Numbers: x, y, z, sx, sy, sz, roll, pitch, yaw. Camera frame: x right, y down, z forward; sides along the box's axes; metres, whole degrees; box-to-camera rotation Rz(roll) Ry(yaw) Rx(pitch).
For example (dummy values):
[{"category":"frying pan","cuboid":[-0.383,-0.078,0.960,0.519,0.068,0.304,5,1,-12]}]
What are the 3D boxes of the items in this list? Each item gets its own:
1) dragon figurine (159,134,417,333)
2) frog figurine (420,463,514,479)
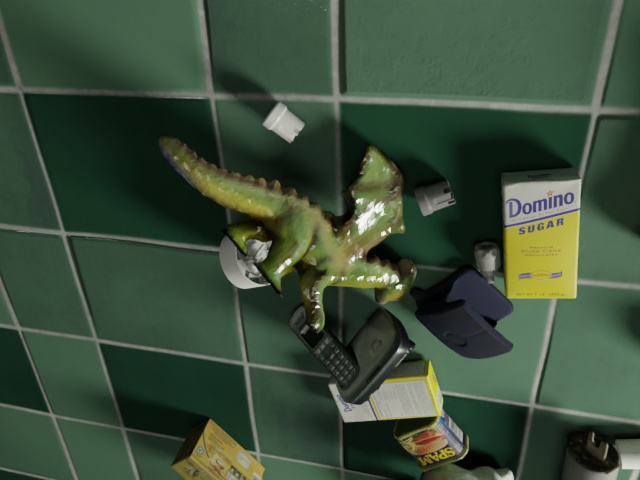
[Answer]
[{"category":"dragon figurine","cuboid":[0.002,-0.035,0.701,0.244,0.404,0.123,-39,27,-6]},{"category":"frog figurine","cuboid":[0.256,0.430,0.887,0.159,0.123,0.136,-32,-7,0]}]
